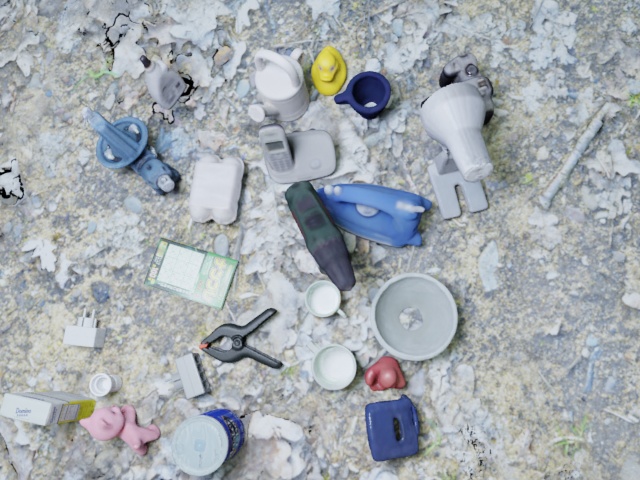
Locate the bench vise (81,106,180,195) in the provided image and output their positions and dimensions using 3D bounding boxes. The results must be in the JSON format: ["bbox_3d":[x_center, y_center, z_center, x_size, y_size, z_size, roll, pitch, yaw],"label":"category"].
[{"bbox_3d":[-0.376,-0.190,1.155,0.207,0.220,0.121,23,82,9],"label":"bench vise"}]

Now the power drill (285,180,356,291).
[{"bbox_3d":[0.010,0.004,1.090,0.075,0.208,0.229,-28,78,-1],"label":"power drill"}]

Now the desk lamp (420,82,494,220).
[{"bbox_3d":[0.270,-0.167,1.100,0.118,0.213,0.203,-16,78,2],"label":"desk lamp"}]

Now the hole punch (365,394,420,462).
[{"bbox_3d":[0.136,0.351,1.072,0.101,0.091,0.108,-9,78,3],"label":"hole punch"}]

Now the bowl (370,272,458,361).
[{"bbox_3d":[0.180,0.150,1.116,0.167,0.075,0.167,-1,79,5],"label":"bowl"}]

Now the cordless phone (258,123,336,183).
[{"bbox_3d":[-0.046,-0.186,1.144,0.147,0.185,0.094,-12,78,3],"label":"cordless phone"}]

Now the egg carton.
[{"bbox_3d":[-0.217,-0.106,1.202,0.107,0.069,0.150,5,79,6],"label":"egg carton"}]

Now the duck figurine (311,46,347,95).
[{"bbox_3d":[0.017,-0.374,1.227,0.077,0.086,0.104,3,79,6],"label":"duck figurine"}]

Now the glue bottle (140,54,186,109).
[{"bbox_3d":[-0.339,-0.343,1.206,0.037,0.173,0.078,35,84,11],"label":"glue bottle"}]

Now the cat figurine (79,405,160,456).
[{"bbox_3d":[-0.388,0.364,1.100,0.127,0.118,0.067,32,83,10],"label":"cat figurine"}]

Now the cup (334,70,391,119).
[{"bbox_3d":[0.089,-0.290,1.199,0.117,0.095,0.091,-11,78,3],"label":"cup"}]

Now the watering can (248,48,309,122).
[{"bbox_3d":[-0.083,-0.318,1.169,0.101,0.194,0.173,7,80,7],"label":"watering can"}]

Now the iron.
[{"bbox_3d":[0.089,-0.072,1.133,0.258,0.141,0.119,14,80,8],"label":"iron"}]

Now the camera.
[{"bbox_3d":[0.276,-0.299,1.183,0.137,0.101,0.143,-20,78,1],"label":"camera"}]

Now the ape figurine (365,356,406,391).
[{"bbox_3d":[0.127,0.260,1.090,0.077,0.092,0.076,25,82,9],"label":"ape figurine"}]
